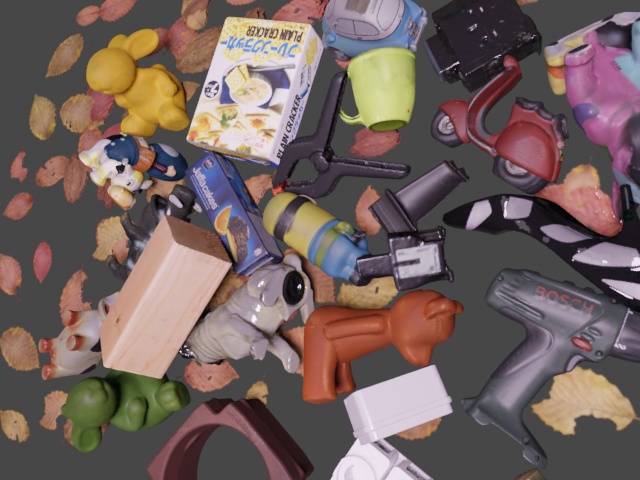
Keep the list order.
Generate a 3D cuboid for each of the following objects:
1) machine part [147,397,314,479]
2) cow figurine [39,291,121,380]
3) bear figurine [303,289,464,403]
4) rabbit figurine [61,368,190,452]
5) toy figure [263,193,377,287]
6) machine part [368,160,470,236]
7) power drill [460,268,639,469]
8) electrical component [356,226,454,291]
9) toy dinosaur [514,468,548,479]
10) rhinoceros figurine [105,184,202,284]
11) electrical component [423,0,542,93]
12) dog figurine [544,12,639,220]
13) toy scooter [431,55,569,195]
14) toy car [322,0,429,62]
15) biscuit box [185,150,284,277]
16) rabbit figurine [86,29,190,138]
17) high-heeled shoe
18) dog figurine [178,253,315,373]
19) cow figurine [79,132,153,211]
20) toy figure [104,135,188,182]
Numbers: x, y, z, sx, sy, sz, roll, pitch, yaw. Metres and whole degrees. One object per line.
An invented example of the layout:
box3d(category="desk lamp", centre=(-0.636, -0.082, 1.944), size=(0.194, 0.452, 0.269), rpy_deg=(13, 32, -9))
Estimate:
box3d(category="machine part", centre=(-0.123, 0.336, 0.737), size=(0.202, 0.087, 0.201), rpy_deg=(43, 97, 25))
box3d(category="cow figurine", centre=(-0.350, 0.149, 0.862), size=(0.195, 0.127, 0.085), rpy_deg=(-41, 62, 27))
box3d(category="bear figurine", centre=(0.082, 0.131, 0.675), size=(0.196, 0.120, 0.132), rpy_deg=(-5, 81, 17))
box3d(category="rabbit figurine", centre=(-0.309, 0.230, 0.789), size=(0.159, 0.170, 0.121), rpy_deg=(-35, 68, 13))
box3d(category="toy figure", centre=(0.000, -0.006, 0.748), size=(0.180, 0.089, 0.082), rpy_deg=(37, 89, 27))
box3d(category="machine part", centre=(0.135, -0.058, 0.730), size=(0.139, 0.039, 0.084), rpy_deg=(-34, 64, 15))
box3d(category="power drill", centre=(0.274, 0.149, 0.608), size=(0.232, 0.086, 0.207), rpy_deg=(32, 97, 26))
box3d(category="electrical component", centre=(0.108, 0.027, 0.693), size=(0.119, 0.048, 0.074), rpy_deg=(-13, 96, 7))
box3d(category="toy dinosaur", centre=(0.266, 0.346, 0.557), size=(0.471, 0.105, 0.198), rpy_deg=(-43, 76, 23))
box3d(category="rhinoceros figurine", centre=(-0.266, -0.005, 0.871), size=(0.112, 0.073, 0.190), rpy_deg=(29, 92, 26))
box3d(category="electrical component", centre=(0.213, -0.271, 0.727), size=(0.134, 0.058, 0.115), rpy_deg=(-28, 68, 15))
box3d(category="dog figurine", centre=(0.351, -0.138, 0.624), size=(0.108, 0.191, 0.219), rpy_deg=(-21, 107, 15))
box3d(category="toy scooter", centre=(0.239, -0.151, 0.677), size=(0.184, 0.075, 0.135), rpy_deg=(40, 110, 28))
box3d(category="toy car", centre=(0.067, -0.319, 0.775), size=(0.162, 0.103, 0.109), rpy_deg=(24, 90, 27))
box3d(category="biscuit box", centre=(-0.134, -0.041, 0.828), size=(0.063, 0.059, 0.203), rpy_deg=(-36, 68, 13))
box3d(category="rabbit figurine", centre=(-0.302, -0.264, 0.883), size=(0.122, 0.173, 0.162), rpy_deg=(2, 85, 27))
box3d(category="high-heeled shoe", centre=(0.264, 0.016, 0.630), size=(0.249, 0.086, 0.145), rpy_deg=(-7, 82, 41))
box3d(category="dog figurine", centre=(-0.115, 0.100, 0.777), size=(0.191, 0.121, 0.172), rpy_deg=(2, 56, 38))
box3d(category="cow figurine", centre=(-0.335, -0.119, 0.914), size=(0.098, 0.068, 0.168), rpy_deg=(-41, 53, -8))
box3d(category="toy figure", centre=(-0.275, -0.132, 0.855), size=(0.064, 0.154, 0.057), rpy_deg=(7, 85, 25))
